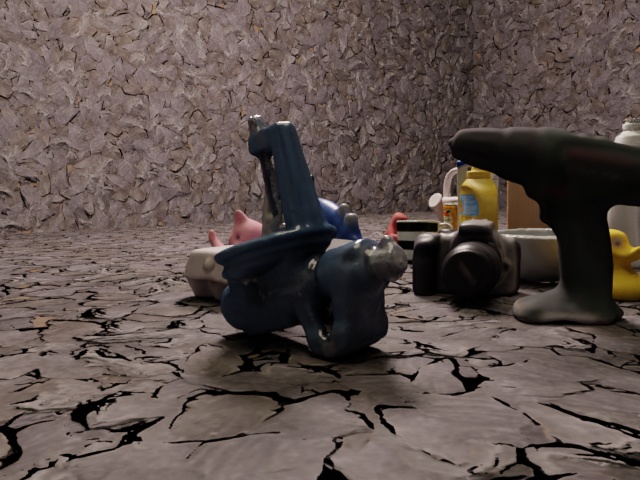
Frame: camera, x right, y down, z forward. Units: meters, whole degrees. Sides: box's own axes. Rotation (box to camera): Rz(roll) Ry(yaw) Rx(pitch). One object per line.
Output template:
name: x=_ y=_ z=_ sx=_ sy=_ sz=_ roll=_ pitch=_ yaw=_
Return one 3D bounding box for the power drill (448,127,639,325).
power drill: x=0.255 y=-0.019 z=0.615 sx=0.229 sy=0.208 sz=0.076 roll=-1 pitch=5 yaw=11

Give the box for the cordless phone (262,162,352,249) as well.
cordless phone: x=-0.015 y=-0.006 z=0.682 sx=0.147 sy=0.185 sz=0.094 roll=2 pitch=6 yaw=33

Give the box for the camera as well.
camera: x=0.185 y=0.025 z=0.749 sx=0.142 sy=0.101 sz=0.137 roll=0 pitch=5 yaw=22

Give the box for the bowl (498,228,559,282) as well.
bowl: x=0.340 y=0.024 z=0.868 sx=0.167 sy=0.075 sz=0.167 roll=-2 pitch=5 yaw=0

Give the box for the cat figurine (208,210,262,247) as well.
cat figurine: x=-0.133 y=0.010 z=0.931 sx=0.127 sy=0.118 sz=0.067 roll=1 pitch=6 yaw=31

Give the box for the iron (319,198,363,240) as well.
iron: x=0.008 y=0.003 z=0.826 sx=0.119 sy=0.141 sz=0.257 roll=-5 pitch=6 yaw=-31

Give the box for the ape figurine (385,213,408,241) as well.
ape figurine: x=0.173 y=-0.014 z=1.255 sx=0.078 sy=0.092 sz=0.075 roll=-7 pitch=7 yaw=-44

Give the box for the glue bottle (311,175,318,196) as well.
glue bottle: x=-0.014 y=-0.029 z=1.017 sx=0.037 sy=0.173 sz=0.078 roll=-2 pitch=5 yaw=0

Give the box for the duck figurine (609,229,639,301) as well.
duck figurine: x=0.364 y=0.029 z=0.734 sx=0.078 sy=0.086 sz=0.104 roll=-6 pitch=6 yaw=-38

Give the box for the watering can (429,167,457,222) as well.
watering can: x=0.350 y=-0.087 z=1.453 sx=0.100 sy=0.194 sz=0.173 roll=2 pitch=6 yaw=32

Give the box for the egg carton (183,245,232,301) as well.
egg carton: x=-0.115 y=0.045 z=0.794 sx=0.149 sy=0.069 sz=0.107 roll=3 pitch=7 yaw=41

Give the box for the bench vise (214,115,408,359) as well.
bench vise: x=-0.009 y=-0.011 z=0.540 sx=0.206 sy=0.220 sz=0.122 roll=1 pitch=6 yaw=23
